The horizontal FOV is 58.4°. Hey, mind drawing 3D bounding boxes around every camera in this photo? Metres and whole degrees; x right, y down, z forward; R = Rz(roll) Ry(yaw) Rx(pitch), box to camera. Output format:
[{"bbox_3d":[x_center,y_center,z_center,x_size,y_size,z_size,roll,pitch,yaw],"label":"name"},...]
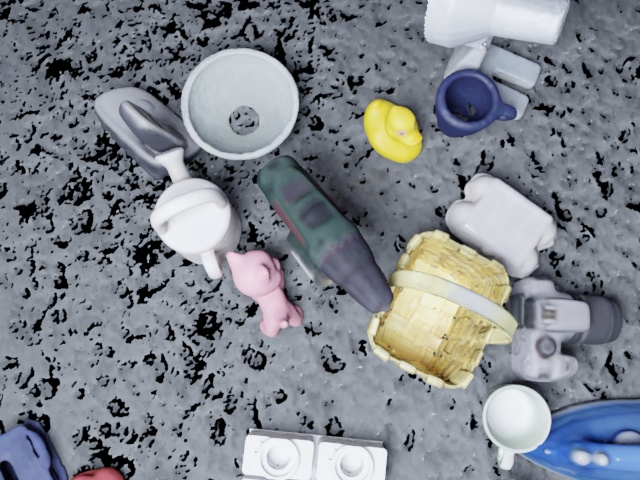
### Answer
[{"bbox_3d":[0.340,0.124,0.787,0.137,0.101,0.143,3,80,-1],"label":"camera"}]

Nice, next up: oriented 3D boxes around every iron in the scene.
[{"bbox_3d":[0.394,0.275,0.743,0.258,0.141,0.119,-2,80,-2],"label":"iron"}]

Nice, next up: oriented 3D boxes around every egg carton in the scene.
[{"bbox_3d":[0.260,-0.020,0.824,0.150,0.069,0.107,36,81,4],"label":"egg carton"}]

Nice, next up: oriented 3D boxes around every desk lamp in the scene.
[{"bbox_3d":[0.236,-0.286,0.795,0.203,0.213,0.118,23,81,2],"label":"desk lamp"}]

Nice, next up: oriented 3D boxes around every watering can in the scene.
[{"bbox_3d":[-0.169,-0.035,0.750,0.101,0.194,0.173,-43,84,-8],"label":"watering can"}]

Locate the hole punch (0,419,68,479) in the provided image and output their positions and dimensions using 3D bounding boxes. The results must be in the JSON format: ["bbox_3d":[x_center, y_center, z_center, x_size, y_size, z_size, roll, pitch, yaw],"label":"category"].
[{"bbox_3d":[-0.400,0.302,0.739,0.101,0.091,0.108,-31,83,-6],"label":"hole punch"}]

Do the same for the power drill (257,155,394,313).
[{"bbox_3d":[0.007,0.003,0.742,0.075,0.208,0.229,-38,83,-7],"label":"power drill"}]

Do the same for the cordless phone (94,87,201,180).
[{"bbox_3d":[-0.246,-0.167,0.774,0.147,0.185,0.094,39,82,5],"label":"cordless phone"}]

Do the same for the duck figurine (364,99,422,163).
[{"bbox_3d":[0.111,-0.169,0.836,0.077,0.086,0.104,-38,84,-7],"label":"duck figurine"}]

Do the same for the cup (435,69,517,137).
[{"bbox_3d":[0.219,-0.186,0.838,0.117,0.095,0.092,14,80,1],"label":"cup"}]

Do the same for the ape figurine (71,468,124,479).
[{"bbox_3d":[-0.294,0.336,0.736,0.076,0.092,0.078,-35,83,-7],"label":"ape figurine"}]

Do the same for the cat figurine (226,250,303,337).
[{"bbox_3d":[-0.074,0.067,0.775,0.067,0.117,0.128,-28,82,-6],"label":"cat figurine"}]

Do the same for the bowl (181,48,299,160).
[{"bbox_3d":[-0.113,-0.188,0.838,0.167,0.074,0.167,0,81,-2],"label":"bowl"}]
